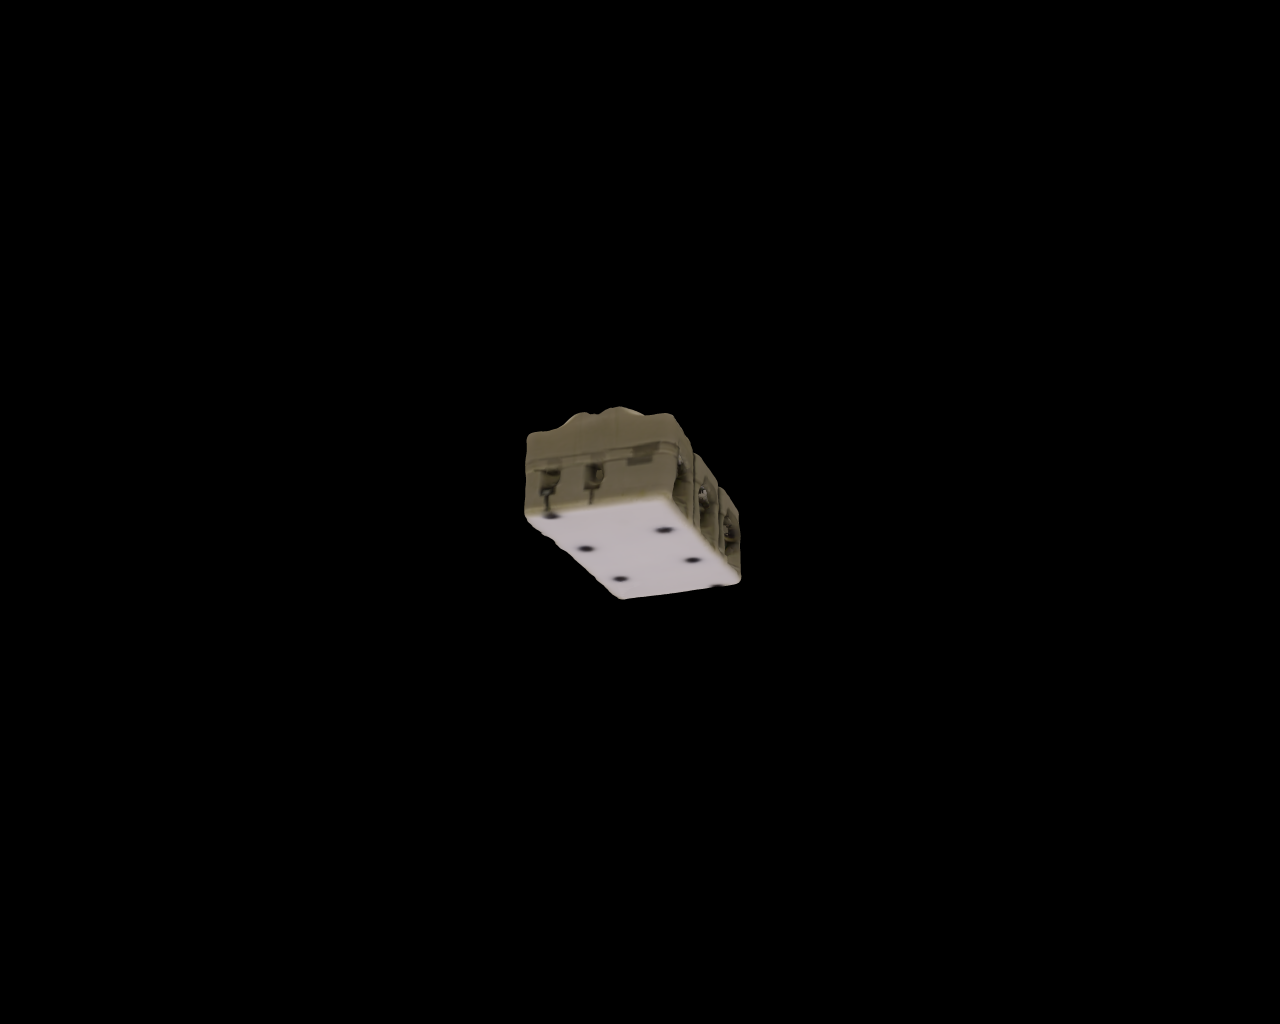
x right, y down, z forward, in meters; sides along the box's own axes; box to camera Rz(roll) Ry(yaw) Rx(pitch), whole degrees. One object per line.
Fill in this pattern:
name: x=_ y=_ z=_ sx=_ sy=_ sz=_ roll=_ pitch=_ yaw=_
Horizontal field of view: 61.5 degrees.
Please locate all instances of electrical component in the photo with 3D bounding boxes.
electrical component: x=0.001 y=-0.003 z=0.650 sx=0.089 sy=0.062 sz=0.150 roll=-8 pitch=-26 yaw=18
